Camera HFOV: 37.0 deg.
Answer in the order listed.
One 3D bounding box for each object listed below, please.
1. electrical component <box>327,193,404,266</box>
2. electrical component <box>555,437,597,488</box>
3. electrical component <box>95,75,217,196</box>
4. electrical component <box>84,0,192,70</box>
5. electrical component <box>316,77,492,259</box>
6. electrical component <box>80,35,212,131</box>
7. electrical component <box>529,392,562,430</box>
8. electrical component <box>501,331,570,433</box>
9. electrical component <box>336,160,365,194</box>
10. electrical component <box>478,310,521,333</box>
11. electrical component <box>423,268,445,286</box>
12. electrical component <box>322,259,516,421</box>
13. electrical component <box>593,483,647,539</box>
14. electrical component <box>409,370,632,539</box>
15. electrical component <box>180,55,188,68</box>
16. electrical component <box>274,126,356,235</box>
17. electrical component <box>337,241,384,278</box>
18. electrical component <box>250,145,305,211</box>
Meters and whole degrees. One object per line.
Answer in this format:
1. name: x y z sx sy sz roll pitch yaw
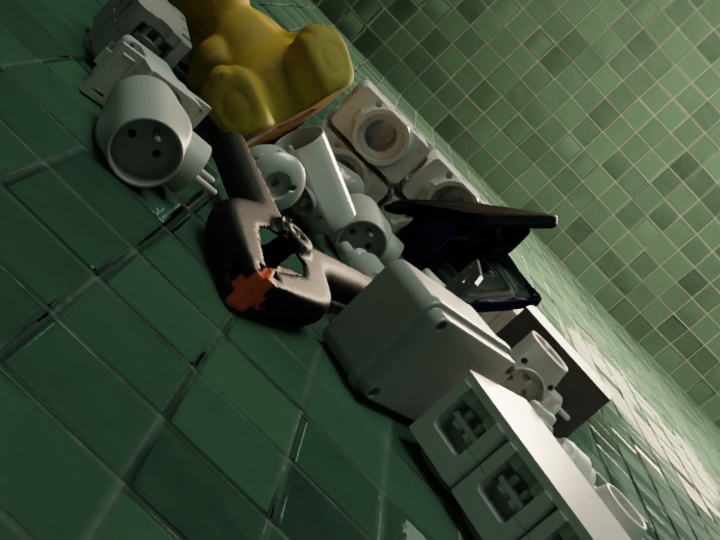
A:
1. electrical component: 0.011 -0.023 0.934 0.079 0.043 0.077 43 12 -17
2. electrical component: 0.169 0.166 0.863 0.062 0.043 0.043 44 12 -18
3. electrical component: -0.117 -0.074 0.651 0.079 0.043 0.077 41 13 -28
4. electrical component: -0.161 -0.169 0.778 0.050 0.056 0.089 40 13 -28
5. electrical component: 0.034 -0.083 1.057 0.186 0.105 0.060 44 12 -13
6. electrical component: -0.144 -0.120 0.712 0.081 0.042 0.063 36 14 -45
7. electrical component: 0.111 0.119 0.751 0.040 0.078 0.040 40 -1 1
8. electrical component: 0.139 0.103 0.885 0.079 0.077 0.044 45 11 -13
9. electrical component: -0.034 -0.081 0.969 0.043 0.043 0.081 53 13 29
10. electrical component: 0.150 0.060 1.129 0.080 0.051 0.080 44 12 -12
11. electrical component: 0.041 0.024 0.874 0.077 0.047 0.065 43 12 -16
12. electrical component: 0.041 0.053 0.704 0.113 0.078 0.057 33 15 -49
13. electrical component: 0.171 0.187 0.773 0.066 0.055 0.048 44 12 -15
14. electrical component: 0.103 0.145 0.656 0.089 0.062 0.150 31 20 -53
15. electrical component: -0.163 -0.225 0.984 0.077 0.044 0.079 44 12 -14
16. electrical component: -0.048 -0.075 0.876 0.079 0.044 0.077 15 -44 48
17. electrical component: 0.000 0.000 0.841 0.035 0.035 0.061 34 15 -48
18. electrical component: -0.072 -0.076 0.819 0.048 0.048 0.062 39 7 -34
